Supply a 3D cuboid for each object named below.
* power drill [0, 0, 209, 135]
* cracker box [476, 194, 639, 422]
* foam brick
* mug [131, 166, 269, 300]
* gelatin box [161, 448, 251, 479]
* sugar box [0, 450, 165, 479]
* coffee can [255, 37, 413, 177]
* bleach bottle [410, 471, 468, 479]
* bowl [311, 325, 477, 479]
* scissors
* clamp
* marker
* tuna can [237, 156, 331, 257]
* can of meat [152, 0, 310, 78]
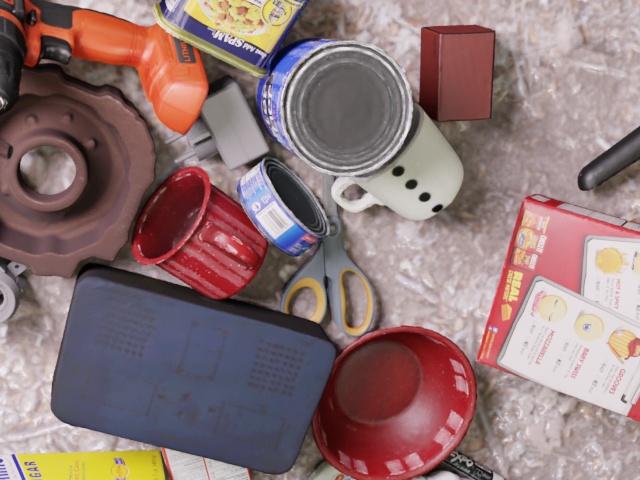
[{"bbox_3d":[-0.180,-0.137,0.797,0.187,0.184,0.057,14,128,-29],"label":"power drill"},{"bbox_3d":[0.268,0.066,0.964,0.214,0.072,0.164,19,105,20],"label":"cracker box"},{"bbox_3d":[0.119,-0.145,0.927,0.051,0.053,0.078,-4,109,-13],"label":"foam brick"},{"bbox_3d":[-0.090,0.000,0.889,0.081,0.117,0.093,36,76,-36],"label":"mug"},{"bbox_3d":[-0.107,0.205,0.998,0.073,0.030,0.089,-15,110,-9],"label":"gelatin box"},{"bbox_3d":[-0.226,0.225,0.942,0.176,0.093,0.048,3,106,-15],"label":"sugar box"},{"bbox_3d":[0.007,-0.111,0.859,0.102,0.140,0.103,-2,102,-10],"label":"coffee can"},{"bbox_3d":[0.191,0.284,1.063,0.250,0.068,0.103,26,138,-18],"label":"bleach bottle"},{"bbox_3d":[0.063,0.146,1.004,0.162,0.055,0.162,-4,109,-13],"label":"bowl"},{"bbox_3d":[-0.006,0.001,0.964,0.096,0.016,0.202,-19,107,-4],"label":"scissors"},{"bbox_3d":[0.338,-0.114,0.997,0.164,0.036,0.210,10,108,-18],"label":"clamp"},{"bbox_3d":[0.134,0.219,1.065,0.121,0.020,0.020,32,98,-20],"label":"marker"},{"bbox_3d":[-0.031,-0.028,0.909,0.034,0.086,0.086,-38,113,17],"label":"tuna can"},{"bbox_3d":[-0.065,-0.188,0.830,0.102,0.057,0.084,23,116,-28],"label":"can of meat"}]
